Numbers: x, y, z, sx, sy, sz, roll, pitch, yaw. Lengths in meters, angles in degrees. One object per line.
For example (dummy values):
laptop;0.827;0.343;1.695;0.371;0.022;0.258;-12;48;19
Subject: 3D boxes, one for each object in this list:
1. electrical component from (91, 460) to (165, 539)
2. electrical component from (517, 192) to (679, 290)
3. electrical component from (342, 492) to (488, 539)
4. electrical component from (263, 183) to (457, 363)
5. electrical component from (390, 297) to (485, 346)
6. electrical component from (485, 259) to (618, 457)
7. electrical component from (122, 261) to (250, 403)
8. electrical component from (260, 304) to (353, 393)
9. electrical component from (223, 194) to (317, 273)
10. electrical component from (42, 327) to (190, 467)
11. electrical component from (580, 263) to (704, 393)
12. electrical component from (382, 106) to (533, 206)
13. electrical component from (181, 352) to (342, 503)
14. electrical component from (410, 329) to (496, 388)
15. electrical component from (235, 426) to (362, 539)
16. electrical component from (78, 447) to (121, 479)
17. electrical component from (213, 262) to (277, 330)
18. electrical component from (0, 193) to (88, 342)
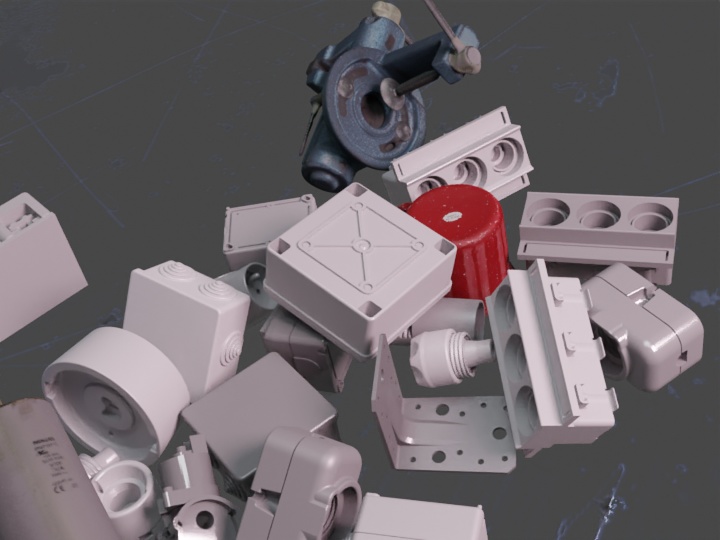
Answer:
electrical component;-0.168;0.171;0.780;0.055;0.047;0.055;-7;43;6
electrical component;0.198;-0.024;0.889;0.121;0.063;0.078;4;45;18
electrical component;0.032;0.190;0.700;0.096;0.061;0.061;3;45;17
electrical component;0.000;0.000;0.828;0.109;0.056;0.109;34;52;23
electrical component;0.057;0.043;0.866;0.081;0.043;0.043;3;45;17
electrical component;0.139;0.065;0.782;0.063;0.078;0.121;2;59;-18
electrical component;-0.140;0.048;0.864;0.100;0.099;0.048;23;24;22
electrical component;-0.035;0.043;0.875;0.061;0.061;0.096;5;45;19
electrical component;-0.068;-0.021;0.952;0.096;0.061;0.061;-9;42;4
electrical component;-0.182;0.093;0.828;0.108;0.108;0.060;12;42;25
electrical component;0.205;0.045;0.819;0.059;0.053;0.095;-31;45;-19
electrical component;0.087;-0.090;0.985;0.121;0.078;0.063;-28;22;-16
electrical component;-0.071;0.122;0.809;0.100;0.048;0.100;-33;46;-21
electrical component;0.072;0.066;0.821;0.062;0.043;0.043;-10;41;22
electrical component;-0.038;0.160;0.729;0.059;0.054;0.095;15;87;27
electrical component;-0.208;0.159;0.808;0.048;0.048;0.062;21;46;32
electrical component;-0.097;0.026;0.911;0.077;0.044;0.079;-29;-9;32
electrical component;-0.336;0.009;0.964;0.150;0.089;0.062;-36;47;-24
